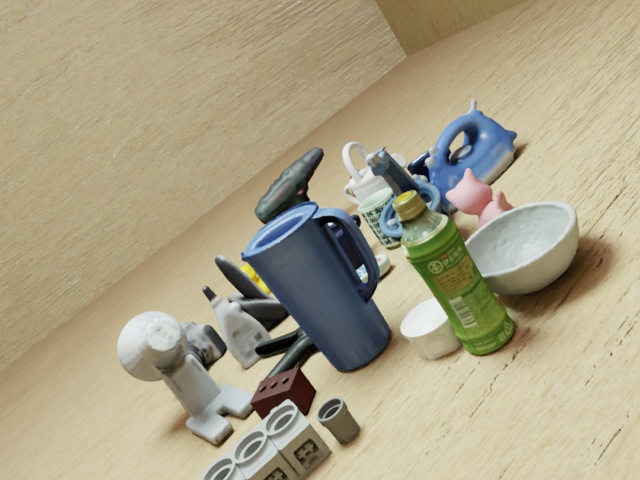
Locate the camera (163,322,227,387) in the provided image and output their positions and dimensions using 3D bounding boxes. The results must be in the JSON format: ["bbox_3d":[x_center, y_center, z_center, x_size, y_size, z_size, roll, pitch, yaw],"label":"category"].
[{"bbox_3d":[-0.287,0.244,1.177,0.143,0.101,0.137,-28,18,21],"label":"camera"}]

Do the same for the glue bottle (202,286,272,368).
[{"bbox_3d":[-0.162,0.153,1.065,0.078,0.173,0.037,-39,18,-15],"label":"glue bottle"}]

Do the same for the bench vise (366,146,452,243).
[{"bbox_3d":[0.147,-0.079,1.033,0.121,0.220,0.207,-31,17,12],"label":"bench vise"}]

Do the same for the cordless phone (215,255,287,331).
[{"bbox_3d":[-0.159,0.097,1.191,0.094,0.185,0.147,-41,18,-21],"label":"cordless phone"}]

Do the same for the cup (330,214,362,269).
[{"bbox_3d":[0.054,0.012,1.179,0.118,0.095,0.091,-40,18,-18],"label":"cup"}]

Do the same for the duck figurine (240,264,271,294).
[{"bbox_3d":[-0.161,0.096,1.369,0.077,0.086,0.105,-22,21,36],"label":"duck figurine"}]

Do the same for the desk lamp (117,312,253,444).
[{"bbox_3d":[-0.234,0.214,0.963,0.118,0.214,0.202,-44,19,-29],"label":"desk lamp"}]

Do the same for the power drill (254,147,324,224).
[{"bbox_3d":[-0.038,-0.088,1.430,0.230,0.209,0.075,-37,17,-8],"label":"power drill"}]

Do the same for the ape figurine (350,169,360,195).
[{"bbox_3d":[0.109,-0.144,1.508,0.078,0.092,0.076,-39,17,-13],"label":"ape figurine"}]

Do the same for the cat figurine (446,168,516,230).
[{"bbox_3d":[0.267,-0.062,0.937,0.067,0.118,0.127,-38,17,-11],"label":"cat figurine"}]

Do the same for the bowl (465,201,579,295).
[{"bbox_3d":[0.274,0.023,0.768,0.167,0.075,0.167,-31,17,11],"label":"bowl"}]

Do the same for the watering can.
[{"bbox_3d":[0.121,-0.140,1.295,0.172,0.194,0.101,-28,18,19],"label":"watering can"}]

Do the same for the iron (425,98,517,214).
[{"bbox_3d":[0.283,-0.171,1.164,0.259,0.142,0.118,-43,19,-26],"label":"iron"}]

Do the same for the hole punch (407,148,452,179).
[{"bbox_3d":[0.254,-0.170,1.305,0.108,0.091,0.101,-30,17,14],"label":"hole punch"}]
